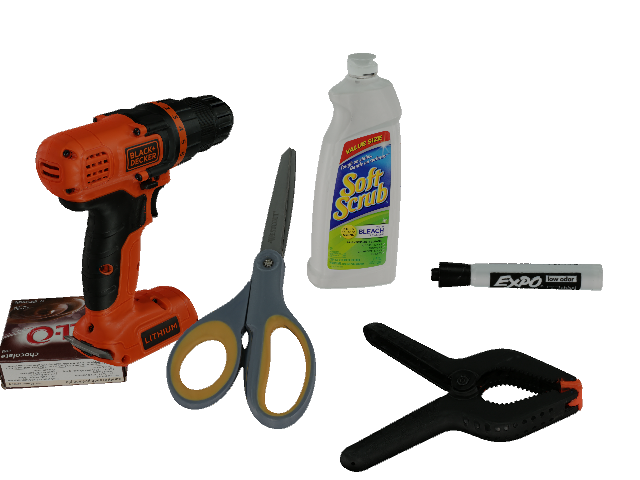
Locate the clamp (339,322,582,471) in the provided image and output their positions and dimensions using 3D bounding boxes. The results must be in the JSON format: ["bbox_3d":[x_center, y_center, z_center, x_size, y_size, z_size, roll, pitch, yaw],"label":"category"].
[{"bbox_3d":[0.120,0.142,0.935,0.210,0.036,0.164,3,44,19],"label":"clamp"}]

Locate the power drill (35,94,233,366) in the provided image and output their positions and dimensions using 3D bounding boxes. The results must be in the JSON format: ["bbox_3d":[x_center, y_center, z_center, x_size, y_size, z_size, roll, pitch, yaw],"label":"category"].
[{"bbox_3d":[-0.133,-0.012,0.816,0.057,0.188,0.184,16,26,34],"label":"power drill"}]

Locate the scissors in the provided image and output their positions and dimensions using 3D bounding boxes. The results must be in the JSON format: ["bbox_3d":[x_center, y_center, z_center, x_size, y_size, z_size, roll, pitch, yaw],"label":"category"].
[{"bbox_3d":[-0.050,0.026,0.655,0.096,0.202,0.016,-9,-36,-1],"label":"scissors"}]

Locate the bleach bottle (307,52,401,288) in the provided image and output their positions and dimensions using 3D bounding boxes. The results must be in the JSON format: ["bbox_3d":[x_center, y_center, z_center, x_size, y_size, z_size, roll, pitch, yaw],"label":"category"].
[{"bbox_3d":[0.035,-0.074,1.142,0.102,0.251,0.068,-3,24,-5],"label":"bleach bottle"}]

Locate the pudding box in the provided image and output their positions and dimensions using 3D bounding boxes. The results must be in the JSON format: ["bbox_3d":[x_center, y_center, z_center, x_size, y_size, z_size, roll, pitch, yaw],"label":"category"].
[{"bbox_3d":[-0.229,0.091,0.969,0.113,0.039,0.090,-5,33,-2],"label":"pudding box"}]

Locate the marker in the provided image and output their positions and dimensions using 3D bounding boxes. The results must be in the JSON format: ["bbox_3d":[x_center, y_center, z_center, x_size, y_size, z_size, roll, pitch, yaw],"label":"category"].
[{"bbox_3d":[0.141,0.025,0.768,0.121,0.020,0.020,1,0,7],"label":"marker"}]
